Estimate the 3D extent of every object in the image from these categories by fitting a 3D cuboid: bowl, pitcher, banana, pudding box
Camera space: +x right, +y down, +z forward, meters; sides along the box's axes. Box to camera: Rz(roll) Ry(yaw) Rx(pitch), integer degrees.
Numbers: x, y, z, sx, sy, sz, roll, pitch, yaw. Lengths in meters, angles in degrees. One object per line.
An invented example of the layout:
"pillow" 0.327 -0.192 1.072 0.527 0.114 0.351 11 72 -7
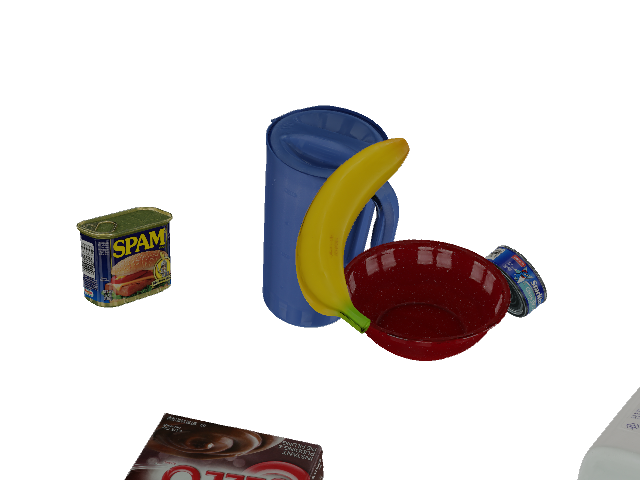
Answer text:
"bowl" 0.098 0.065 1.019 0.162 0.055 0.162 1 35 -1
"pitcher" 0.003 -0.014 1.195 0.145 0.243 0.149 5 40 -3
"banana" 0.021 -0.012 0.843 0.069 0.197 0.037 16 -36 -1
"pudding box" -0.063 0.159 0.672 0.113 0.039 0.090 8 30 14

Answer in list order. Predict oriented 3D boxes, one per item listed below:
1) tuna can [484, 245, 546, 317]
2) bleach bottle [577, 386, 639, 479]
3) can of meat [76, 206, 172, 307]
"tuna can" 0.229 0.050 1.282 0.033 0.086 0.086 -37 11 -15
"bleach bottle" 0.245 0.102 0.630 0.103 0.068 0.250 19 30 32
"can of meat" -0.208 0.017 1.148 0.058 0.084 0.101 18 25 41
